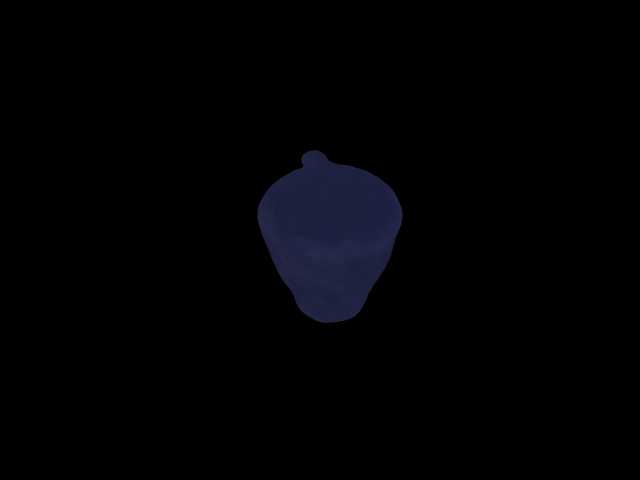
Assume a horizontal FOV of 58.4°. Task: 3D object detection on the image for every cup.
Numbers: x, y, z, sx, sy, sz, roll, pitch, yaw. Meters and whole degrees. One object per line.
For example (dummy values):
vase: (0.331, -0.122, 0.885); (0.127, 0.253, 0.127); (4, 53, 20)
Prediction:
cup: (0.004, 0.001, 0.400); (0.092, 0.095, 0.117); (-8, 43, -8)
